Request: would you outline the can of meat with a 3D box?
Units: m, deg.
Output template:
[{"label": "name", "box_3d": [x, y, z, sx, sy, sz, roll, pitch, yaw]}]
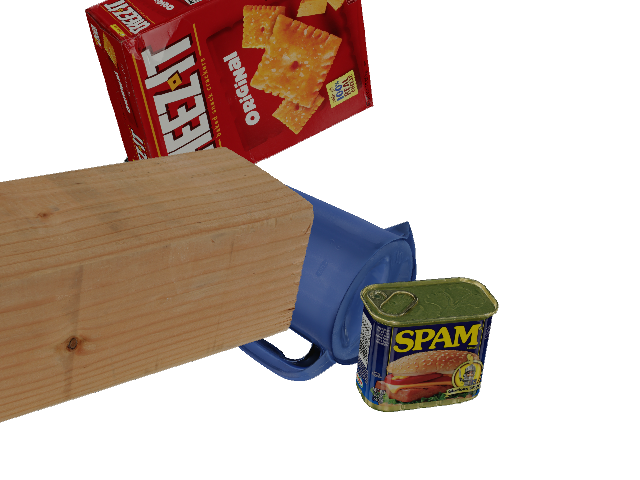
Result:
[{"label": "can of meat", "box_3d": [0.079, 0.080, 0.822, 0.102, 0.084, 0.057, -4, 28, -16]}]

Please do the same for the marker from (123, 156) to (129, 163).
[{"label": "marker", "box_3d": [-0.195, -0.066, 1.077, 0.020, 0.121, 0.020, 9, -43, 8]}]

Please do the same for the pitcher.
[{"label": "pitcher", "box_3d": [-0.042, 0.018, 1.038, 0.243, 0.145, 0.148, 28, 30, 29]}]

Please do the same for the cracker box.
[{"label": "cracker box", "box_3d": [-0.065, -0.146, 0.874, 0.213, 0.164, 0.072, -29, 45, -21]}]

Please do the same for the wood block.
[{"label": "wood block", "box_3d": [-0.113, 0.017, 0.589, 0.205, 0.091, 0.090, -14, 37, -42]}]
